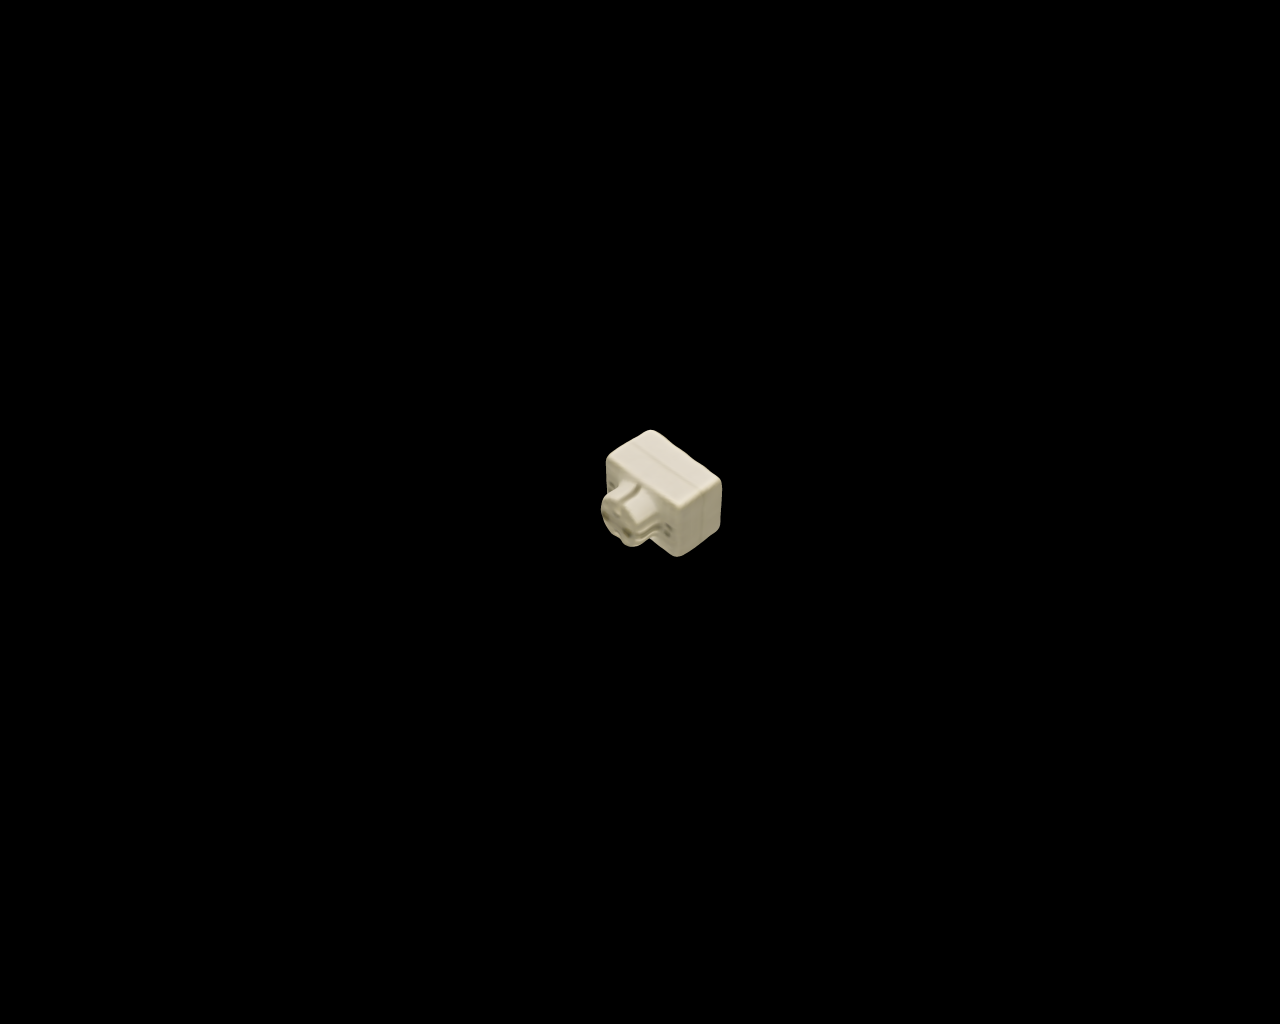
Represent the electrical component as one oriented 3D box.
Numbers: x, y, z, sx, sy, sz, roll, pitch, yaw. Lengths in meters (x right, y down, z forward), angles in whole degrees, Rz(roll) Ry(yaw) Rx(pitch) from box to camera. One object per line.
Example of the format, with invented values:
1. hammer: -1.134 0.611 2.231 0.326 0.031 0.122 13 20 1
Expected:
1. electrical component: 0.001 -0.003 0.650 0.077 0.047 0.066 -33 54 -29
